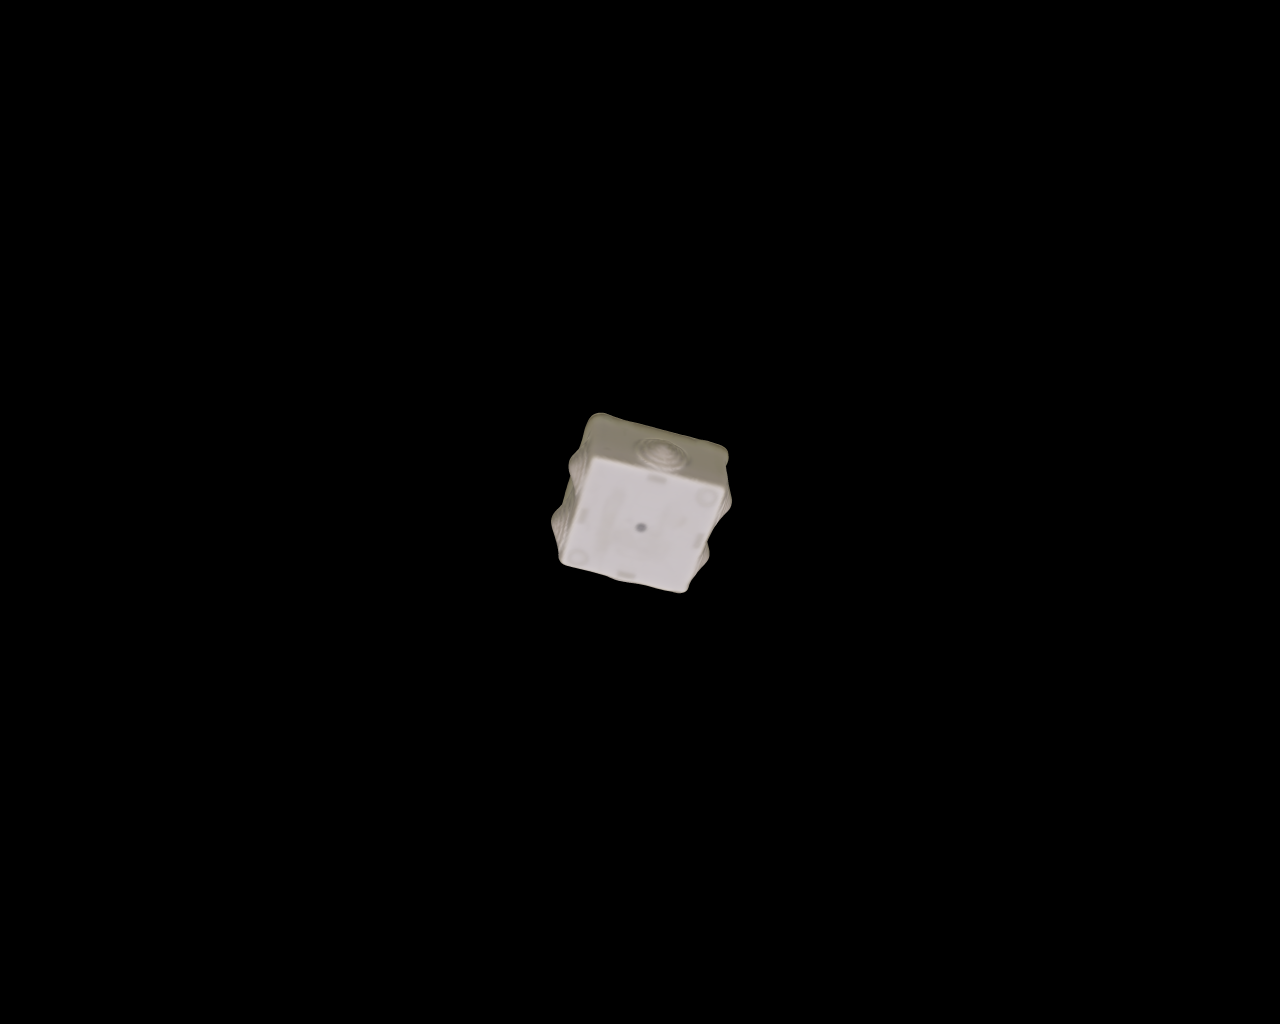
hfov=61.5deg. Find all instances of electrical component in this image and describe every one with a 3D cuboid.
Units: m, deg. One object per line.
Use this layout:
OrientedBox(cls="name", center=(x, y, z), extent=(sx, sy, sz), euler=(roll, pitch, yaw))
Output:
OrientedBox(cls="electrical component", center=(0.001, -0.003, 0.650), extent=(0.100, 0.099, 0.048), euler=(15, 32, -9))
